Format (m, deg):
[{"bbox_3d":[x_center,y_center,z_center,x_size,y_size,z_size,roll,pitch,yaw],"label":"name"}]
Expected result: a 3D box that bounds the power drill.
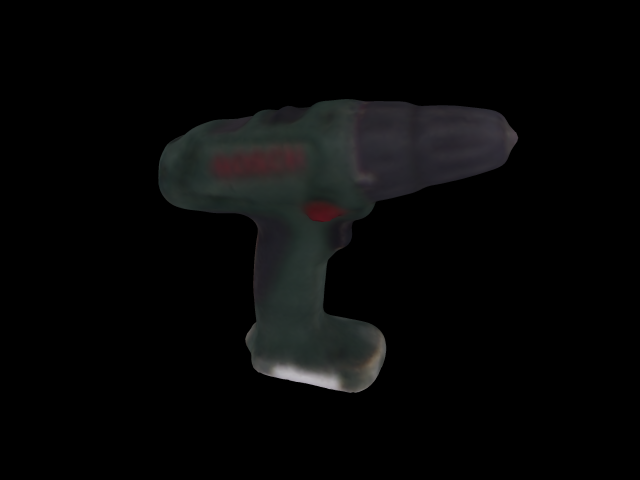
[{"bbox_3d":[0.004,0.001,0.400,0.229,0.208,0.076,8,32,14],"label":"power drill"}]
